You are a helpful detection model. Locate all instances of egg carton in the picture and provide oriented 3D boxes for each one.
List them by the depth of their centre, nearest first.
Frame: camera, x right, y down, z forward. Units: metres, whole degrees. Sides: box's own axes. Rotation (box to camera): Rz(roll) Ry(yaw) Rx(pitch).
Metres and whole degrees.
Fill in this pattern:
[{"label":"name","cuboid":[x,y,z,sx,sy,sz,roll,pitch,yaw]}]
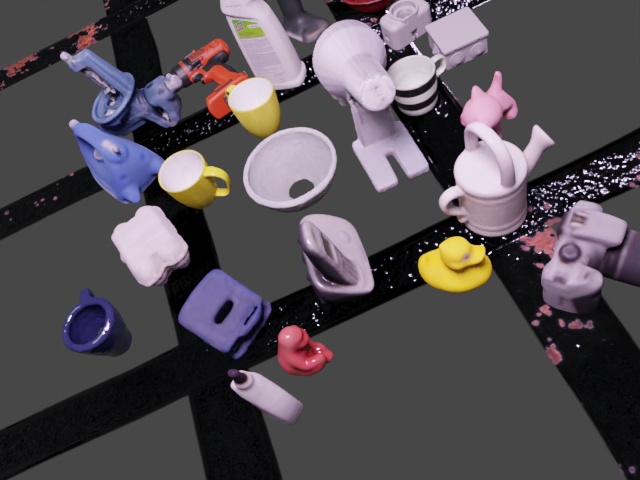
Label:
[{"label":"egg carton","cuboid":[-0.298,0.010,1.008,0.107,0.070,0.150,-40,56,-7]}]

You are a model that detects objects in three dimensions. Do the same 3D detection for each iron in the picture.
[{"label":"iron","cuboid":[-0.421,-0.177,1.118,0.257,0.142,0.119,30,74,31]}]

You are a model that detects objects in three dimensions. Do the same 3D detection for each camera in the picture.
[{"label":"camera","cuboid":[0.378,0.025,0.751,0.136,0.101,0.143,18,68,27]}]

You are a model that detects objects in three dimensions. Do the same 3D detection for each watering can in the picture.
[{"label":"watering can","cuboid":[0.247,-0.099,0.813,0.100,0.194,0.173,34,75,32]}]

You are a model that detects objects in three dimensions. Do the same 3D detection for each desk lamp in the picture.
[{"label":"desk lamp","cuboid":[0.084,-0.223,0.930,0.118,0.214,0.203,-27,55,2]}]

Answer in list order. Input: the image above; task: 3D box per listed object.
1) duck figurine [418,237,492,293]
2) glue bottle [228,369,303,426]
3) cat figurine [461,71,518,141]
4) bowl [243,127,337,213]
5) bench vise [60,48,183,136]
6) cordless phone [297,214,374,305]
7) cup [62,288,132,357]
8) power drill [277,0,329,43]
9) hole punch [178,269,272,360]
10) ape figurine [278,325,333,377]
[{"label":"duck figurine","cuboid":[0.191,0.027,0.822,0.104,0.086,0.077,-1,60,18]},{"label":"glue bottle","cuboid":[-0.082,0.200,0.758,0.078,0.173,0.037,16,67,26]},{"label":"cat figurine","cuboid":[0.268,-0.211,0.919,0.067,0.118,0.128,19,68,27]},{"label":"bowl","cuboid":[-0.043,-0.108,0.989,0.167,0.075,0.167,-8,58,14]},{"label":"bench vise","cuboid":[-0.389,-0.312,1.140,0.207,0.220,0.121,-28,55,1]},{"label":"cordless phone","cuboid":[0.008,0.003,0.838,0.094,0.185,0.147,-23,56,5]},{"label":"cup","cuboid":[-0.355,0.142,0.933,0.091,0.095,0.117,-27,56,2]},{"label":"power drill","cuboid":[-0.056,-0.506,1.149,0.228,0.209,0.076,34,75,32]},{"label":"hole punch","cuboid":[-0.144,0.112,0.882,0.100,0.091,0.109,23,70,29]},{"label":"ape figurine","cuboid":[-0.031,0.153,0.819,0.076,0.092,0.077,-24,56,4]}]
